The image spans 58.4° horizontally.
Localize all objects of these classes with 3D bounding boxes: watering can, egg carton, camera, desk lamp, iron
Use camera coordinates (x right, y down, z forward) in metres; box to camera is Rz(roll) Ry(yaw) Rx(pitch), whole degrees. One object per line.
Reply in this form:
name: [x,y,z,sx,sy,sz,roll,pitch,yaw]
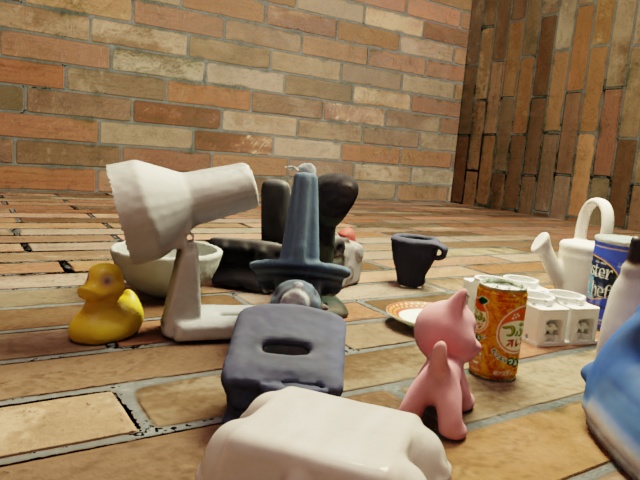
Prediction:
watering can: [0.451,0.025,0.971,0.173,0.194,0.100,1,9,-23]
egg carton: [0.003,0.146,0.359,0.150,0.069,0.107,7,9,19]
camera: [-0.011,0.028,1.030,0.136,0.101,0.144,10,11,35]
desk lamp: [-0.156,0.009,0.702,0.204,0.213,0.117,1,9,-19]
iron: [0.300,0.120,0.440,0.118,0.141,0.258,5,9,3]

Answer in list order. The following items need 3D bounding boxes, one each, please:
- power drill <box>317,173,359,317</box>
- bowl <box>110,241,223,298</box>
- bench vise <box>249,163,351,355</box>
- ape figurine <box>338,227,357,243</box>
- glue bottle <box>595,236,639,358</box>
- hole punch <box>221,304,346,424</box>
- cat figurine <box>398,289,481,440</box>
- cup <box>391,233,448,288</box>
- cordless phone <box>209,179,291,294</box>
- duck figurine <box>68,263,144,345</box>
power drill: [0.008,0.003,0.843,0.076,0.208,0.229,2,9,-13]
bowl: [-0.234,0.047,0.879,0.167,0.075,0.167,4,9,0]
bench vise: [-0.011,0.025,0.651,0.122,0.220,0.207,1,9,-18]
ape figurine: [0.049,0.020,1.140,0.076,0.092,0.077,-3,11,-41]
glue bottle: [0.321,0.081,0.603,0.037,0.173,0.078,11,11,36]
hole punch: [-0.028,0.111,0.503,0.108,0.091,0.101,4,9,0]
cat figurine: [0.115,0.104,0.536,0.067,0.118,0.128,7,9,17]
cup: [0.183,0.042,1.058,0.092,0.095,0.117,-4,12,-44]
cordless phone: [-0.112,-0.012,0.962,0.147,0.185,0.094,6,9,10]
duck figurine: [-0.253,0.069,0.683,0.077,0.086,0.105,7,9,14]
